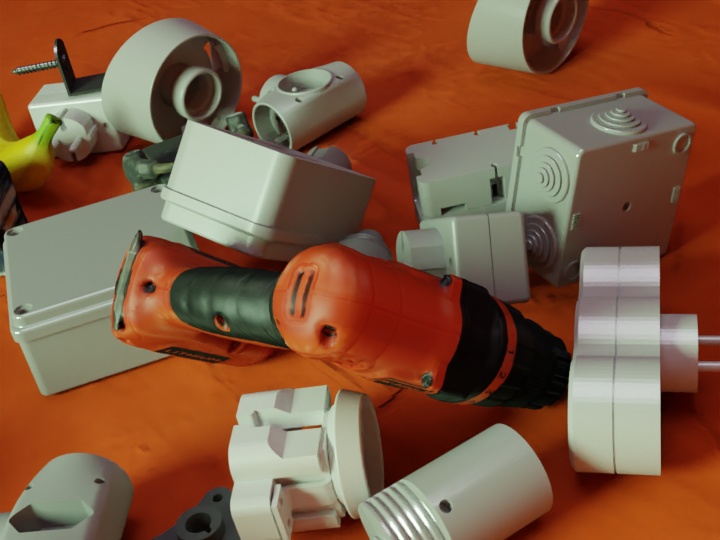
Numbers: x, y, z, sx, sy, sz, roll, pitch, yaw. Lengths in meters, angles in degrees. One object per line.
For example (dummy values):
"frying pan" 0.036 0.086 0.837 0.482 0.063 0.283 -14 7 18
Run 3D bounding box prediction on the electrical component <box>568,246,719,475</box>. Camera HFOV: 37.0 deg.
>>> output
"electrical component" 0.140 0.039 0.506 0.074 0.052 0.138 0 35 16

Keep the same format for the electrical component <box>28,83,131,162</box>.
"electrical component" -0.220 -0.109 0.831 0.066 0.047 0.076 -4 35 10

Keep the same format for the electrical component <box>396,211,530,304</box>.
"electrical component" 0.042 -0.004 0.569 0.077 0.047 0.066 -5 2 -11

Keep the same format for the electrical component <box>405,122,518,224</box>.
"electrical component" 0.078 -0.049 0.649 0.089 0.055 0.050 -12 34 -2

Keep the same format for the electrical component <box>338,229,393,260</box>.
"electrical component" 0.000 0.000 0.612 0.043 0.043 0.062 -2 34 14

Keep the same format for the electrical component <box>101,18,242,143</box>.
"electrical component" -0.140 -0.139 0.811 0.064 0.099 0.099 27 49 34

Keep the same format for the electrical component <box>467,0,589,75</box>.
"electrical component" 0.129 -0.198 0.822 0.064 0.099 0.099 27 49 34

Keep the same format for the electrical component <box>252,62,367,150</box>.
"electrical component" -0.049 -0.126 0.809 0.077 0.044 0.079 -34 40 -30

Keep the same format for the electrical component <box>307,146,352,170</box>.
"electrical component" -0.027 -0.058 0.710 0.040 0.040 0.046 -1 29 15

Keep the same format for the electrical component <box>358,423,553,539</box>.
"electrical component" 0.036 0.102 0.451 0.081 0.043 0.043 -26 37 -21

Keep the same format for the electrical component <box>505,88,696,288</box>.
"electrical component" 0.131 -0.044 0.589 0.100 0.099 0.048 -15 37 -27

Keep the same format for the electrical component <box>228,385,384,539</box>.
"electrical component" -0.022 0.084 0.483 0.057 0.058 0.078 -8 33 10

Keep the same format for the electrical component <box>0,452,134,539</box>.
"electrical component" -0.146 0.124 0.472 0.079 0.043 0.077 -6 34 7

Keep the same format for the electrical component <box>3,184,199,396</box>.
"electrical component" -0.147 0.008 0.630 0.109 0.056 0.108 -18 34 -10

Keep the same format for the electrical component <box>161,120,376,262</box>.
"electrical component" -0.051 -0.042 0.623 0.078 0.057 0.113 22 7 26
